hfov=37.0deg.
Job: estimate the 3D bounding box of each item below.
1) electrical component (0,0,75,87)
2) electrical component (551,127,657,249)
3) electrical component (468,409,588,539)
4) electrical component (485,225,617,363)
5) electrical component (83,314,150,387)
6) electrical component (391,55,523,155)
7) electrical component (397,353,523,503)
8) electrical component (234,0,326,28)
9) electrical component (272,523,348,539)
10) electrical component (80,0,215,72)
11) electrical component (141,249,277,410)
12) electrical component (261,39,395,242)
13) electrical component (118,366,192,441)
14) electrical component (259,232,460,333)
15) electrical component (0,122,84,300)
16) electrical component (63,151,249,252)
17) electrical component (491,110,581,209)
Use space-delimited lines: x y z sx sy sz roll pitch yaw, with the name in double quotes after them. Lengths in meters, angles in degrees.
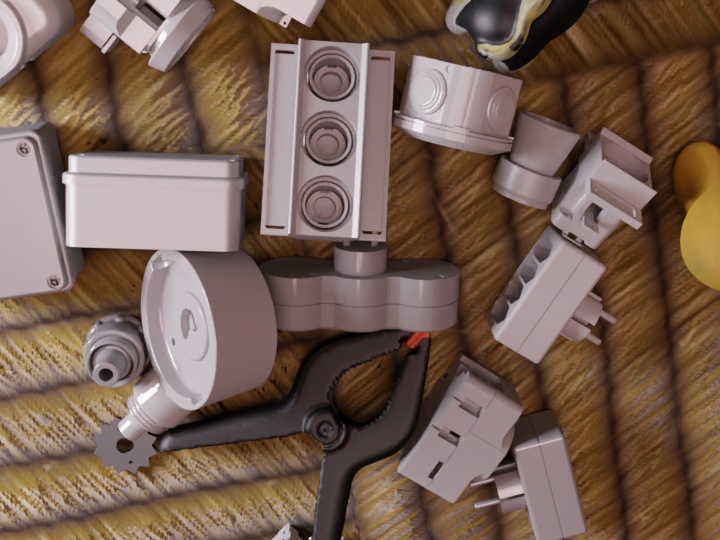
-0.234 -0.149 0.680 0.095 0.059 0.053 -36 105 8 "electrical component"
0.161 -0.053 0.724 0.042 0.081 0.063 31 126 -11 "electrical component"
0.119 0.158 0.798 0.076 0.047 0.083 -15 107 3 "electrical component"
0.145 0.026 0.758 0.076 0.047 0.083 30 104 -11 "electrical component"
-0.171 0.061 0.747 0.048 0.062 0.048 -1 107 -2 "electrical component"
0.064 -0.106 0.697 0.080 0.080 0.051 12 101 -6 "electrical component"
0.074 0.116 0.781 0.056 0.050 0.089 32 103 -11 "electrical component"
-0.061 -0.194 0.679 0.089 0.050 0.055 29 104 -11 "electrical component"
-0.048 0.231 0.817 0.064 0.042 0.081 43 101 -10 "electrical component"
-0.130 -0.163 0.682 0.057 0.058 0.078 39 102 -10 "electrical component"
-0.096 0.035 0.722 0.060 0.108 0.108 -10 111 -35 "electrical component"
-0.021 -0.080 0.694 0.079 0.063 0.121 3 87 -4 "electrical component"
-0.146 0.096 0.769 0.062 0.043 0.043 -43 104 11 "electrical component"
0.000 0.000 0.740 0.138 0.052 0.073 1 107 -3 "electrical component"
-0.250 -0.036 0.716 0.109 0.056 0.108 -8 107 0 "electrical component"
-0.131 -0.047 0.705 0.113 0.078 0.057 2 99 -3 "electrical component"
0.118 -0.074 0.727 0.045 0.045 0.055 19 106 -8 "electrical component"
